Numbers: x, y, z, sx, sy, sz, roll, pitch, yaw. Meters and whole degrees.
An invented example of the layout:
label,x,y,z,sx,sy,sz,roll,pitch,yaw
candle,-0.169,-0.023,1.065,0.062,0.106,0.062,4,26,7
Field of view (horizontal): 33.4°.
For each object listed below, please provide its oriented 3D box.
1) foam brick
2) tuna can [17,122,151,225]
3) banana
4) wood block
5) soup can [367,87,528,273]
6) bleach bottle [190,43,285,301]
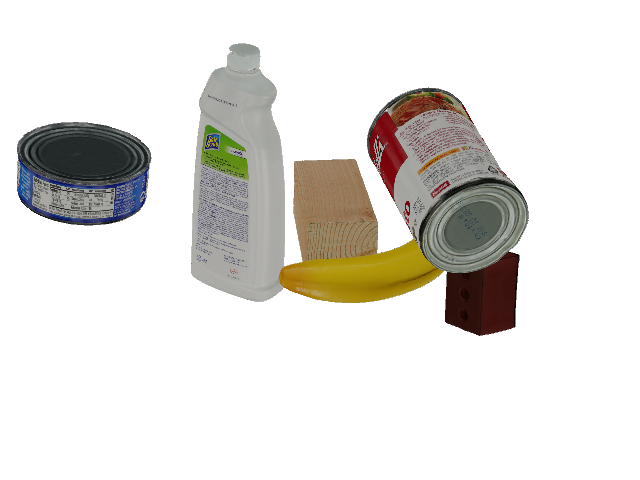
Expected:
label,x,y,z,sx,sy,sz,roll,pitch,yaw
foam brick,0.160,0.049,1.062,0.051,0.078,0.053,-12,20,-36
tuna can,-0.155,-0.044,0.701,0.086,0.034,0.086,8,30,-5
banana,0.054,0.018,0.877,0.070,0.037,0.197,33,38,31
wood block,0.017,-0.029,1.430,0.090,0.090,0.206,-2,27,-6
soup can,0.075,-0.037,0.642,0.068,0.069,0.102,0,38,-19
bleach bottle,-0.075,-0.068,1.054,0.103,0.251,0.068,19,32,21
